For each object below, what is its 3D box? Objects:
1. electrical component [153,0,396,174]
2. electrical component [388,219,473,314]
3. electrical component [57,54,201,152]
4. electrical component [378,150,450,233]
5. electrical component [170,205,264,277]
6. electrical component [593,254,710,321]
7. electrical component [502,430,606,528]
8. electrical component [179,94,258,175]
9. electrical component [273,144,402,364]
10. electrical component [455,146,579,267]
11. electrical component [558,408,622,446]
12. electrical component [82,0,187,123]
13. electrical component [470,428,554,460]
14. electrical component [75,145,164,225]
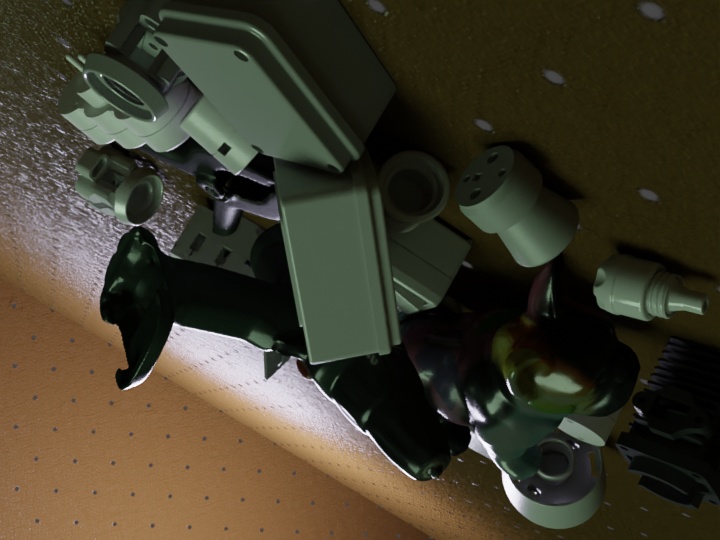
[{"bbox_3d":[-0.043,-0.107,0.561,0.078,0.057,0.113,18,161,38],"label":"electrical component"},{"bbox_3d":[0.016,-0.014,0.743,0.096,0.061,0.062,33,165,-10],"label":"electrical component"},{"bbox_3d":[-0.174,-0.127,0.754,0.138,0.052,0.074,13,157,48],"label":"electrical component"},{"bbox_3d":[0.028,-0.045,0.665,0.044,0.044,0.065,31,170,-1],"label":"electrical component"},{"bbox_3d":[-0.125,-0.002,1.046,0.089,0.061,0.150,29,165,3],"label":"electrical component"},{"bbox_3d":[0.165,0.012,0.604,0.061,0.035,0.035,15,159,37],"label":"electrical component"},{"bbox_3d":[0.184,0.188,1.017,0.099,0.099,0.064,24,158,21],"label":"electrical component"},{"bbox_3d":[-0.080,-0.096,0.678,0.047,0.055,0.055,38,164,-14],"label":"electrical component"},{"bbox_3d":[-0.016,-0.018,0.635,0.108,0.056,0.108,-106,6,-63],"label":"electrical component"},{"bbox_3d":[0.085,-0.035,0.582,0.055,0.045,0.045,39,163,-28],"label":"electrical component"},{"bbox_3d":[0.140,0.110,0.887,0.138,0.073,0.052,29,165,5],"label":"electrical component"},{"bbox_3d":[-0.134,-0.129,0.663,0.058,0.057,0.078,33,165,-10],"label":"electrical component"},{"bbox_3d":[0.147,0.166,1.103,0.100,0.048,0.099,28,165,8],"label":"electrical component"},{"bbox_3d":[-0.220,-0.076,0.998,0.057,0.058,0.078,27,165,23],"label":"electrical component"}]
